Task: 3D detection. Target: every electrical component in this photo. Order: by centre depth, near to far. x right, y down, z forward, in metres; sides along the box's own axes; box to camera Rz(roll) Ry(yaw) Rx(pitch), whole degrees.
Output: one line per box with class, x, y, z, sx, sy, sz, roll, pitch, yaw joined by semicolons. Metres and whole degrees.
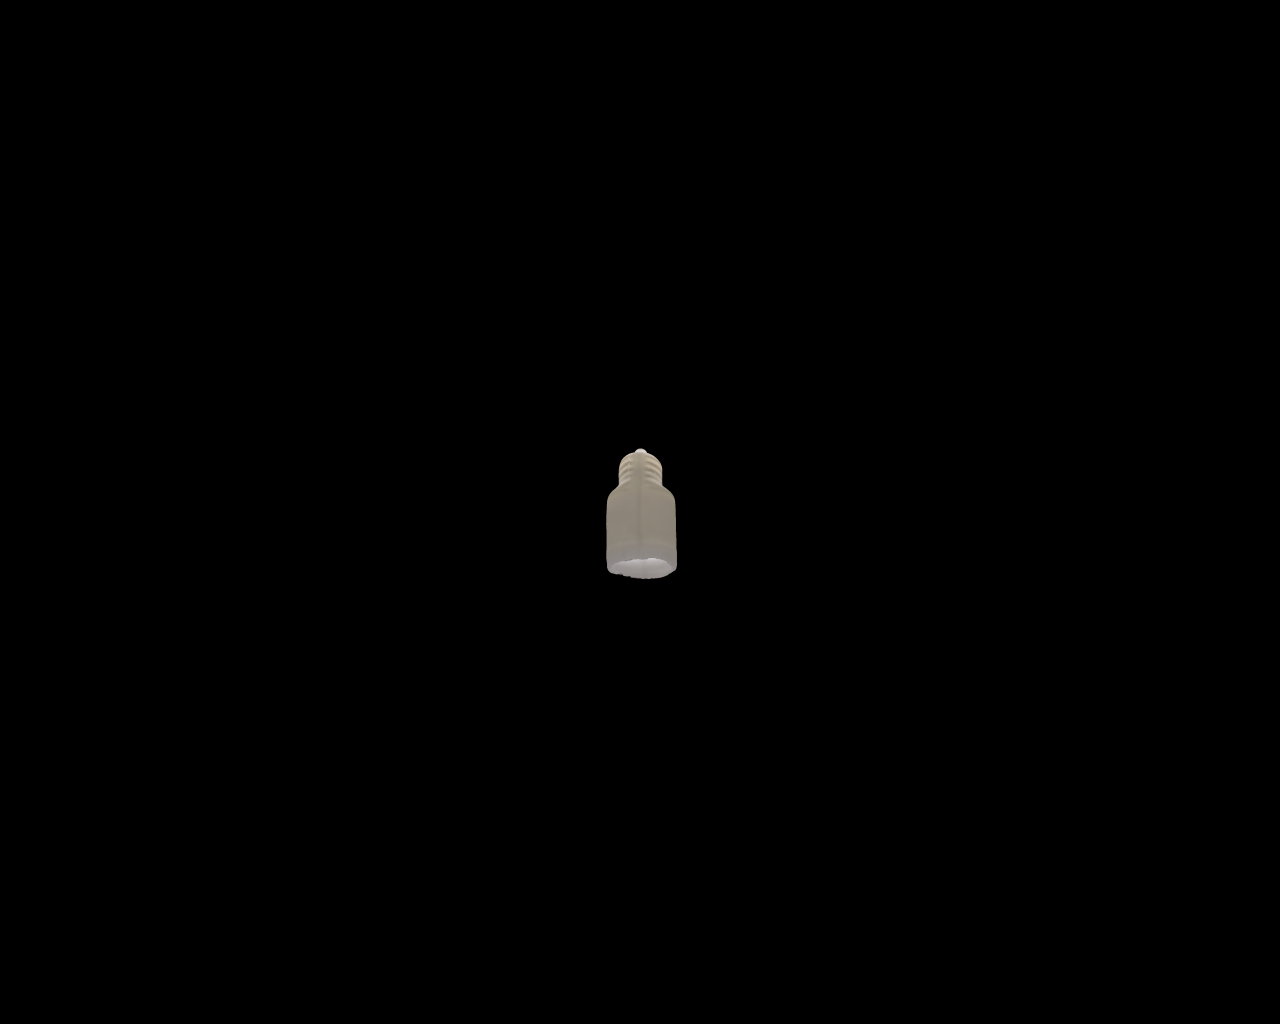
electrical component;0.001;-0.003;0.650;0.043;0.081;0.043;0;-19;0
